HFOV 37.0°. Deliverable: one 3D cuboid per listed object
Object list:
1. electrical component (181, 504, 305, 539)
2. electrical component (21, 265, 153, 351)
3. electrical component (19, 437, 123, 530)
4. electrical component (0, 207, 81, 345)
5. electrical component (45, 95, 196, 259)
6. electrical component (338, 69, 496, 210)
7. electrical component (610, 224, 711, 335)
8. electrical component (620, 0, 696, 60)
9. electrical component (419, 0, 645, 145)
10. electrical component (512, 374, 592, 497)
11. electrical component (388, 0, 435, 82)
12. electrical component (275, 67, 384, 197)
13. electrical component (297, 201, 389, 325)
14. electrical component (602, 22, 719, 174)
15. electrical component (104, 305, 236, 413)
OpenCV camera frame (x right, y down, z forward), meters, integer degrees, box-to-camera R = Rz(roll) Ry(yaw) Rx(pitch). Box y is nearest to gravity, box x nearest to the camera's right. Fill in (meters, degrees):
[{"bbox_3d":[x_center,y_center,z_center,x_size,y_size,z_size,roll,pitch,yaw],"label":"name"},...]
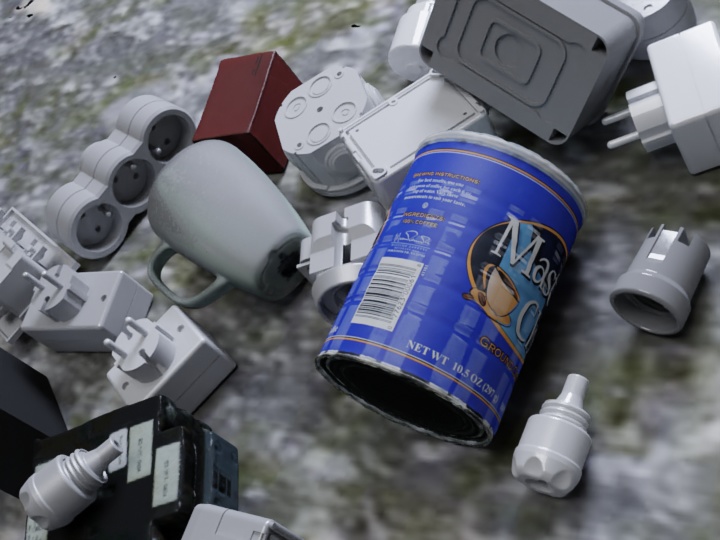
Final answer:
[{"bbox_3d":[-0.061,0.163,0.556,0.061,0.096,0.061,4,62,36],"label":"electrical component"},{"bbox_3d":[-0.207,0.021,0.768,0.083,0.075,0.047,-3,58,32],"label":"electrical component"},{"bbox_3d":[-0.163,0.120,0.619,0.061,0.035,0.035,-39,46,1],"label":"electrical component"},{"bbox_3d":[-0.283,-0.005,0.845,0.078,0.063,0.121,-51,46,-8],"label":"electrical component"},{"bbox_3d":[-0.196,-0.079,0.846,0.074,0.052,0.138,28,77,42],"label":"electrical component"},{"bbox_3d":[0.047,-0.078,0.684,0.096,0.061,0.061,-33,46,-1],"label":"electrical component"},{"bbox_3d":[0.158,0.004,0.563,0.040,0.040,0.046,14,62,39],"label":"electrical component"},{"bbox_3d":[0.133,-0.171,0.677,0.138,0.073,0.052,1,60,34],"label":"electrical component"},{"bbox_3d":[0.102,-0.139,0.642,0.113,0.078,0.057,36,43,17],"label":"electrical component"},{"bbox_3d":[0.102,0.082,0.548,0.035,0.035,0.061,8,62,37],"label":"electrical component"},{"bbox_3d":[0.047,-0.168,0.757,0.040,0.040,0.078,-1,59,33],"label":"electrical component"},{"bbox_3d":[-0.015,-0.095,0.739,0.080,0.051,0.080,-17,51,23],"label":"electrical component"},{"bbox_3d":[0.000,0.000,0.658,0.078,0.058,0.057,-18,48,23],"label":"electrical component"},{"bbox_3d":[0.176,-0.091,0.611,0.077,0.047,0.065,-20,50,21],"label":"electrical component"},{"bbox_3d":[-0.133,0.056,0.693,0.065,0.076,0.047,-46,46,-3],"label":"electrical component"}]
